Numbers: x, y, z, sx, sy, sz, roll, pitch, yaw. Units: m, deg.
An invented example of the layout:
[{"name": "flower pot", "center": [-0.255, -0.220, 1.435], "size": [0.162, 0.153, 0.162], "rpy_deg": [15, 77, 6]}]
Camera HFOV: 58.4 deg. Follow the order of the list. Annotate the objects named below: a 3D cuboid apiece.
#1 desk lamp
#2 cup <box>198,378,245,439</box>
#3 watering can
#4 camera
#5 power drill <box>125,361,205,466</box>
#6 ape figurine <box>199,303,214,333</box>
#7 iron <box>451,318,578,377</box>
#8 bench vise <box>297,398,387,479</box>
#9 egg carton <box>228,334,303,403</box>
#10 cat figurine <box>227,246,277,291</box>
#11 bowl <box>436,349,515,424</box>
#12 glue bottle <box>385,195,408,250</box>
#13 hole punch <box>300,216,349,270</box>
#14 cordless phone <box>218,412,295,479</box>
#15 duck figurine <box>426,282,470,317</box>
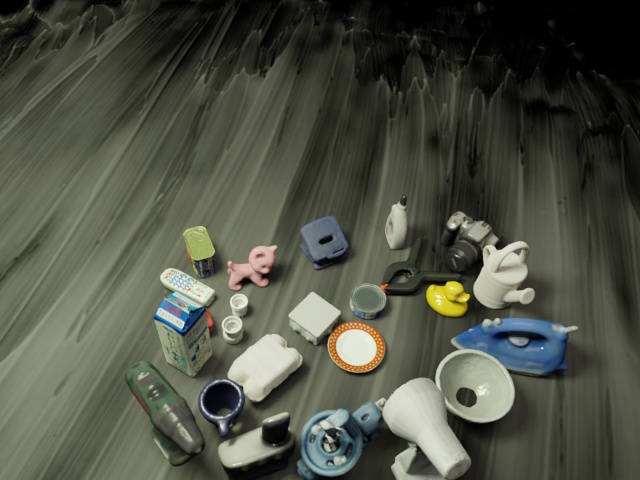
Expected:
[{"name": "desk lamp", "center": [0.203, 0.392, 1.077], "size": [0.118, 0.213, 0.203], "rpy_deg": [-18, 55, -18]}, {"name": "cup", "center": [-0.193, 0.351, 1.151], "size": [0.092, 0.095, 0.117], "rpy_deg": [-7, 52, -10]}, {"name": "watering can", "center": [0.446, 0.078, 1.364], "size": [0.101, 0.194, 0.172], "rpy_deg": [-34, 61, -27]}, {"name": "camera", "center": [0.372, 0.007, 1.475], "size": [0.143, 0.101, 0.137], "rpy_deg": [36, 57, 22]}, {"name": "power drill", "center": [-0.279, 0.341, 1.078], "size": [0.076, 0.208, 0.229], "rpy_deg": [-34, 61, -27]}, {"name": "ape figurine", "center": [-0.275, 0.175, 1.287], "size": [0.077, 0.092, 0.076], "rpy_deg": [21, 52, 12]}, {"name": "iron", "center": [0.437, 0.217, 1.286], "size": [0.258, 0.141, 0.118], "rpy_deg": [7, 51, 1]}, {"name": "bench vise", "center": [0.043, 0.351, 1.091], "size": [0.121, 0.220, 0.208], "rpy_deg": [31, 55, 19]}, {"name": "egg carton", "center": [-0.118, 0.274, 1.236], "size": [0.107, 0.069, 0.150], "rpy_deg": [38, 57, 23]}, {"name": "cat figurine", "center": [-0.161, 0.058, 1.376], "size": [0.128, 0.118, 0.067], "rpy_deg": [-9, 52, -12]}, {"name": "bowl", "center": [0.326, 0.325, 1.231], "size": [0.167, 0.075, 0.167], "rpy_deg": [3, 51, -3]}, {"name": "glue bottle", "center": [0.201, -0.055, 1.463], "size": [0.037, 0.173, 0.078], "rpy_deg": [-9, 52, -12]}, {"name": "hole punch", "center": [0.013, 0.005, 1.451], "size": [0.109, 0.091, 0.101], "rpy_deg": [-23, 57, -22]}, {"name": "cordless phone", "center": [-0.119, 0.375, 1.080], "size": [0.148, 0.185, 0.094], "rpy_deg": [-18, 55, -18]}, {"name": "duck figurine", "center": [0.311, 0.131, 1.379], "size": [0.104, 0.086, 0.078], "rpy_deg": [26, 54, 16]}]
